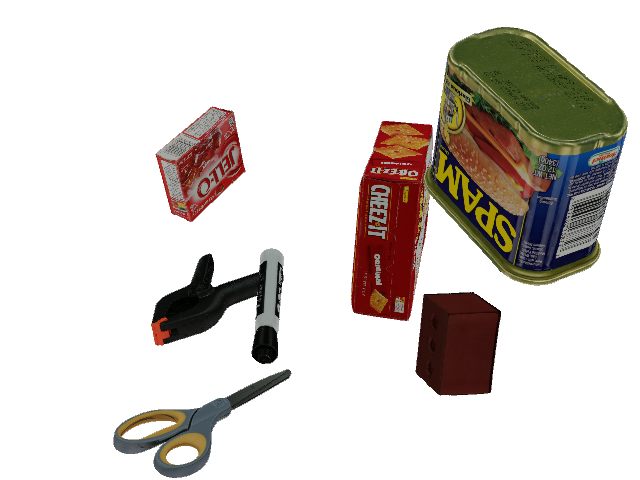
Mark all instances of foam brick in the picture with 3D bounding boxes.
[{"bbox_3d":[0.119,0.089,0.930,0.051,0.078,0.053,-2,17,-20],"label":"foam brick"}]

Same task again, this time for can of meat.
[{"bbox_3d":[0.098,-0.043,0.523,0.057,0.084,0.102,-18,47,-21],"label":"can of meat"}]

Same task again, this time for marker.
[{"bbox_3d":[-0.039,0.048,0.795,0.020,0.020,0.121,0,35,1],"label":"marker"}]

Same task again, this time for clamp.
[{"bbox_3d":[-0.123,0.067,1.219,0.120,0.039,0.171,-1,30,29],"label":"clamp"}]

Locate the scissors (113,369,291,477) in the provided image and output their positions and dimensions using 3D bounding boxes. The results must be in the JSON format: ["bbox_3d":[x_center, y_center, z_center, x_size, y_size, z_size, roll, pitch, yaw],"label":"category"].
[{"bbox_3d":[-0.091,0.169,0.988,0.201,0.016,0.096,-12,33,-31],"label":"scissors"}]

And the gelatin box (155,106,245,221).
[{"bbox_3d":[-0.112,-0.074,1.017,0.030,0.073,0.089,21,49,29],"label":"gelatin box"}]

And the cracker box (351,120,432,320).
[{"bbox_3d":[0.084,-0.030,1.225,0.072,0.164,0.213,6,23,8],"label":"cracker box"}]
